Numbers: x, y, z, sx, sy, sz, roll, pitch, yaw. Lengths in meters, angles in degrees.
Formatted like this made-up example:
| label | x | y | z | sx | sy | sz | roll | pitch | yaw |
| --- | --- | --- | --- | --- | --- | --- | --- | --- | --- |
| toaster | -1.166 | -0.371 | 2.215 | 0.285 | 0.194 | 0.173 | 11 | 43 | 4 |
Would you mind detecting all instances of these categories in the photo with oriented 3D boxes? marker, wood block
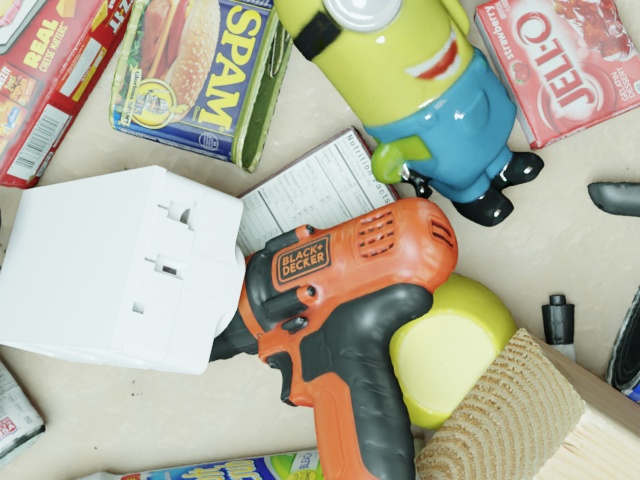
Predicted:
| label | x | y | z | sx | sy | sz | roll | pitch | yaw |
| --- | --- | --- | --- | --- | --- | --- | --- | --- | --- |
| marker | 0.139 | 0.092 | 0.609 | 0.020 | 0.020 | 0.121 | -3 | 88 | 5 |
| wood block | 0.160 | 0.143 | 0.518 | 0.206 | 0.090 | 0.091 | 33 | 101 | -18 |

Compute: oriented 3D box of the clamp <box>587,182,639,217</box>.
| label | x | y | z | sx | sy | sz | roll | pitch | yaw |
| --- | --- | --- | --- | --- | --- | --- | --- | --- | --- |
| clamp | 0.267 | -0.023 | 0.591 | 0.164 | 0.036 | 0.210 | -44 | 84 | 5 |

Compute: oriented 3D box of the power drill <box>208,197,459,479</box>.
| label | x | y | z | sx | sy | sz | roll | pitch | yaw |
| --- | --- | --- | --- | --- | --- | --- | --- | --- | --- |
| power drill | -0.012 | 0.084 | 0.515 | 0.185 | 0.057 | 0.187 | -24 | 55 | 34 |

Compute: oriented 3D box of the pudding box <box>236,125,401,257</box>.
| label | x | y | z | sx | sy | sz | roll | pitch | yaw |
| --- | --- | --- | --- | --- | --- | --- | --- | --- | --- |
| pudding box | -0.004 | 0.001 | 0.614 | 0.113 | 0.039 | 0.090 | -31 | 85 | 2 |

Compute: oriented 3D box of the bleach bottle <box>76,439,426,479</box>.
| label | x | y | z | sx | sy | sz | roll | pitch | yaw |
| --- | --- | --- | --- | --- | --- | --- | --- | --- | --- |
| bleach bottle | -0.063 | 0.159 | 0.583 | 0.251 | 0.102 | 0.068 | -6 | 101 | 5 |

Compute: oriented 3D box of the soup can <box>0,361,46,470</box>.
| label | x | y | z | sx | sy | sz | roll | pitch | yaw |
| --- | --- | --- | --- | --- | --- | --- | --- | --- | --- |
| soup can | -0.214 | 0.089 | 0.615 | 0.068 | 0.068 | 0.102 | -37 | 86 | 3 |

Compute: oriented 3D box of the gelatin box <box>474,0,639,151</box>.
| label | x | y | z | sx | sy | sz | roll | pitch | yaw |
| --- | --- | --- | --- | --- | --- | --- | --- | --- | --- |
| gelatin box | 0.138 | -0.105 | 0.608 | 0.073 | 0.030 | 0.089 | -23 | 86 | 4 |

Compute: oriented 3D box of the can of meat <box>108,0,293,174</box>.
| label | x | y | z | sx | sy | sz | roll | pitch | yaw |
| --- | --- | --- | --- | --- | --- | --- | --- | --- | --- |
| can of meat | -0.067 | -0.099 | 0.613 | 0.084 | 0.057 | 0.102 | 16 | 89 | 8 |

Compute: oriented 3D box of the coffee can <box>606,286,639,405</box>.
| label | x | y | z | sx | sy | sz | roll | pitch | yaw |
| --- | --- | --- | --- | --- | --- | --- | --- | --- | --- |
| coffee can | 0.237 | 0.066 | 0.559 | 0.140 | 0.103 | 0.103 | 25 | 91 | 5 |

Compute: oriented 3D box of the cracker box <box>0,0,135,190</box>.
| label | x | y | z | sx | sy | sz | roll | pitch | yaw |
| --- | --- | --- | --- | --- | --- | --- | --- | --- | --- |
| cracker box | -0.223 | -0.151 | 0.621 | 0.214 | 0.072 | 0.164 | 30 | 90 | 6 |
